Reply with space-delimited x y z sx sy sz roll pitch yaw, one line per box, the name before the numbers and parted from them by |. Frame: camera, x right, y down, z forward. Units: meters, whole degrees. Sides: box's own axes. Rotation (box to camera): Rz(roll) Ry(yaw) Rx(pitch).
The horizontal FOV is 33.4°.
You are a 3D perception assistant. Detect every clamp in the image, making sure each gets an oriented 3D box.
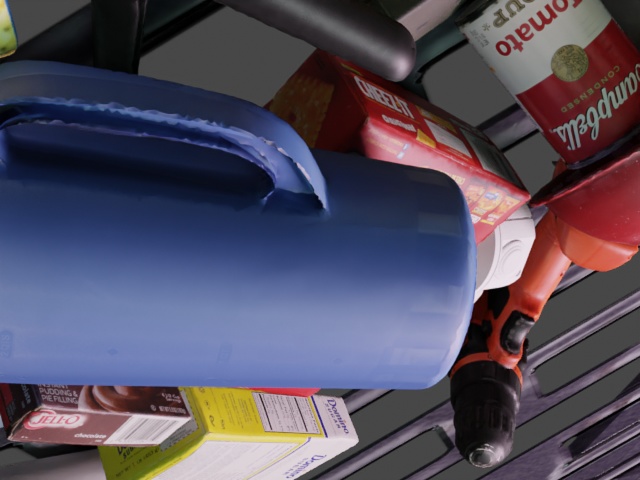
clamp | -0.076 -0.115 0.441 0.165 0.036 0.209 -13 143 29

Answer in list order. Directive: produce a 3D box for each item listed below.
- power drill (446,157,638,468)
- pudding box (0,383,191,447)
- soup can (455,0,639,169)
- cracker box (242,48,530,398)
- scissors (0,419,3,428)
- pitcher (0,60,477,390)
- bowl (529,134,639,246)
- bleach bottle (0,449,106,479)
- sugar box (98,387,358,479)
power drill | 0.149 0.047 0.753 0.057 0.184 0.188 24 124 -8
pudding box | -0.140 0.074 0.627 0.039 0.090 0.113 -43 145 22
soup can | 0.129 -0.098 0.570 0.068 0.102 0.068 -39 -172 7
cracker box | -0.004 0.001 0.647 0.163 0.072 0.214 17 126 -46
scissors | -0.210 0.124 0.709 0.096 0.016 0.201 -40 146 18
pitcher | -0.054 0.002 0.486 0.242 0.149 0.145 6 97 -14
bowl | 0.201 -0.044 0.605 0.162 0.055 0.162 -34 180 0
bleach bottle | -0.149 0.191 0.806 0.250 0.068 0.103 -9 142 -32
sugar box | -0.060 0.143 0.758 0.093 0.048 0.175 -34 154 25
